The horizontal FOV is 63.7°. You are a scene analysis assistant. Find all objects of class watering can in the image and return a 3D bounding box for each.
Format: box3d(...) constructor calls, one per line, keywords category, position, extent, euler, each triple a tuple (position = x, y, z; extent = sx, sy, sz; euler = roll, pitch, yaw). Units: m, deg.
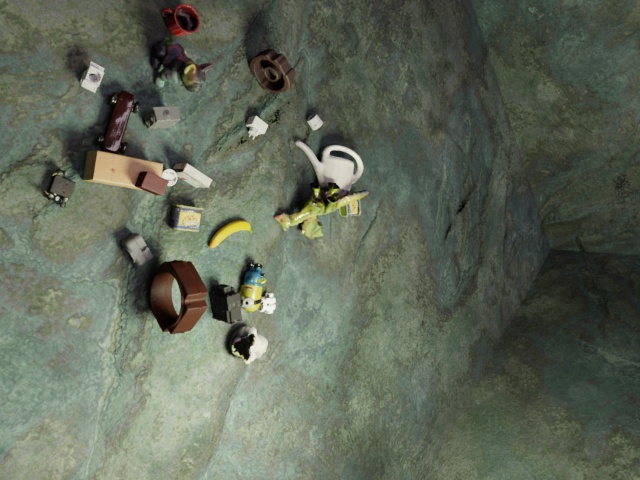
box3d(category="watering can", position=(0.034, -0.298, 2.185), extent=(0.347, 0.104, 0.225), euler=(7, 89, -30))

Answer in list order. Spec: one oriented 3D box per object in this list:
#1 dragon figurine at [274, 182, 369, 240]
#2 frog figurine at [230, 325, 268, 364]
box3d(category="dragon figurine", position=(0.006, -0.107, 2.129), extent=(0.411, 0.124, 0.237), euler=(-2, 132, -32))
box3d(category="frog figurine", position=(-0.265, 0.388, 1.938), extent=(0.159, 0.122, 0.138), euler=(4, 79, -79))
